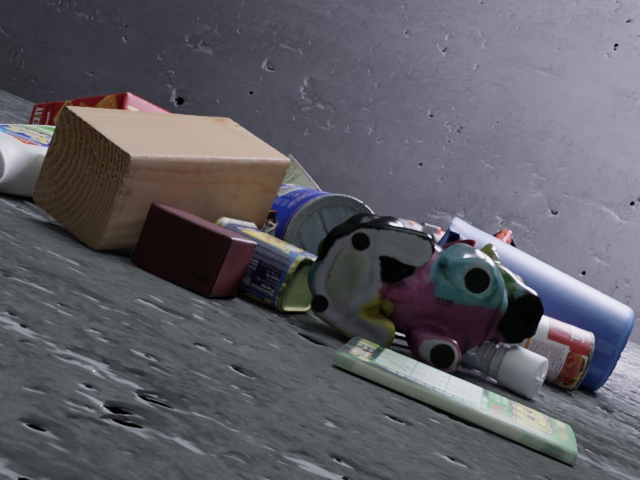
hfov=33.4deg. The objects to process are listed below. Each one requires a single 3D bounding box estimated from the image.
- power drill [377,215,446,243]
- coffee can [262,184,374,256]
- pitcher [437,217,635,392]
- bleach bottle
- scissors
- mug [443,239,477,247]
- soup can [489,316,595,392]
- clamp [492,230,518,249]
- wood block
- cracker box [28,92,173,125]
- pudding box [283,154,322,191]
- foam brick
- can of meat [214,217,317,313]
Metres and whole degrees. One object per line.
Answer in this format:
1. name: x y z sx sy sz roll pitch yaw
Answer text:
1. power drill: 0.082 0.013 1.417 0.184 0.057 0.188 17 -15 -29
2. coffee can: -0.012 -0.001 1.071 0.102 0.103 0.140 20 -1 -23
3. pitcher: 0.235 0.084 1.263 0.243 0.145 0.149 26 16 11
4. bleach bottle: -0.281 -0.073 1.008 0.102 0.068 0.250 25 7 8
5. scissors: 0.114 0.104 1.010 0.096 0.016 0.201 23 4 28
6. mug: 0.147 0.054 1.127 0.093 0.081 0.117 -33 12 -35
7. soup can: 0.233 0.114 1.146 0.102 0.068 0.068 20 3 -1
8. clamp: 0.207 0.057 1.363 0.120 0.171 0.039 11 36 17
9. wood block: -0.134 -0.054 0.937 0.091 0.090 0.205 35 21 29
10. cracker box: -0.268 -0.133 1.431 0.214 0.072 0.164 2 -15 43
11. pudding box: -0.036 -0.039 1.354 0.113 0.090 0.039 51 2 20
12. foam brick: -0.102 0.010 0.863 0.078 0.053 0.051 24 4 19
13. can of meat: -0.048 0.024 0.940 0.084 0.057 0.102 24 4 17
